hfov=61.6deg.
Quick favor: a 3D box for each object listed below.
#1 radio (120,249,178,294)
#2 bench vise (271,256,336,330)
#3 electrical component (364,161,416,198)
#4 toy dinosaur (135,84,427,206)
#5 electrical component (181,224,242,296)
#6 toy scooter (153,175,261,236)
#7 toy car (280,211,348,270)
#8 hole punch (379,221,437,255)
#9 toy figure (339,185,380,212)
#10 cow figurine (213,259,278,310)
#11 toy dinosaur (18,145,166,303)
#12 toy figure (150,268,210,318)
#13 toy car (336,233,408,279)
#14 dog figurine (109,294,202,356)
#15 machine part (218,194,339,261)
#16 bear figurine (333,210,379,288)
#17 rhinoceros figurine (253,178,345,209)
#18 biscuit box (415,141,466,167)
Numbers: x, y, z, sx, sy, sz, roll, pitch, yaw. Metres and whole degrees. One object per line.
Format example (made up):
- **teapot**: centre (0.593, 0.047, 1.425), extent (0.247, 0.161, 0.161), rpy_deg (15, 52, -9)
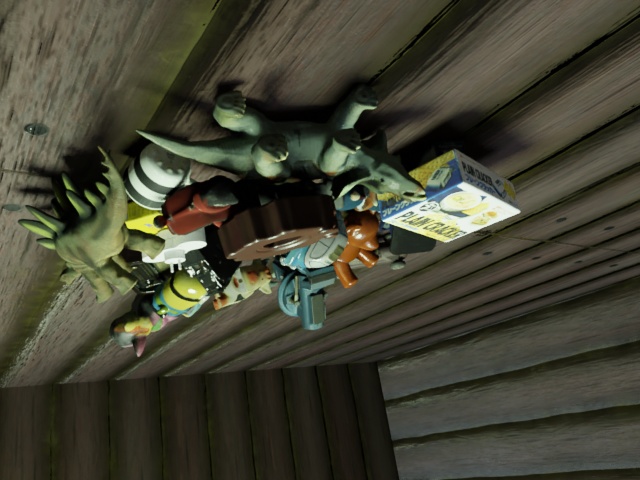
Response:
- **radio**: centre (-0.358, 0.050, 1.147), extent (0.131, 0.073, 0.229), rpy_deg (-9, 159, -7)
- **bench vise**: centre (-0.055, 0.086, 1.252), extent (0.129, 0.223, 0.241), rpy_deg (-26, -155, -23)
- **electrical component**: centre (0.110, -0.112, 0.967), extent (0.119, 0.048, 0.075), rpy_deg (1, 157, -31)
- **toy dinosaur**: centre (-0.043, -0.126, 0.780), extent (0.405, 0.131, 0.192), rpy_deg (1, 157, -10)
- **electrical component**: centre (-0.221, 0.027, 1.063), extent (0.058, 0.115, 0.134), rpy_deg (-21, 115, 23)
- **toy scooter**: centre (-0.170, -0.048, 0.803), extent (0.135, 0.075, 0.184), rpy_deg (-22, 178, 8)
- **toy car**: centre (-0.002, -0.003, 1.037), extent (0.103, 0.161, 0.109), rpy_deg (31, 178, 25)
- **hole punch**: centre (0.195, -0.041, 1.167), extent (0.142, 0.092, 0.115), rpy_deg (-3, 128, -12)
- **toy figure**: centre (0.070, -0.080, 1.017), extent (0.154, 0.064, 0.057), rpy_deg (2, 120, -39)
- **cow figurine**: centre (-0.172, 0.097, 1.182), extent (0.127, 0.085, 0.195), rpy_deg (-20, 175, -21)
- **toy dinosaur**: centre (-0.357, -0.007, 0.841), extent (0.198, 0.105, 0.471), rpy_deg (39, 141, -20)
- **toy figure**: centre (-0.296, 0.111, 1.127), extent (0.180, 0.082, 0.089), rpy_deg (-23, 159, 36)
- **toy car**: centre (0.113, 0.038, 1.309), extent (0.202, 0.089, 0.053), rpy_deg (-9, 162, 2)
- **dog figurine**: centre (-0.382, 0.173, 1.256), extent (0.192, 0.108, 0.219), rpy_deg (-11, -157, 7)
- **machine part**: centre (-0.060, -0.015, 0.800), extent (0.179, 0.056, 0.179), rpy_deg (-14, 171, -2)
- **bear figurine**: centre (0.088, 0.008, 1.175), extent (0.120, 0.132, 0.196), rpy_deg (-41, -179, -30)
- **rhinoceros figurine**: centre (-0.052, -0.067, 0.930), extent (0.190, 0.112, 0.073), rpy_deg (-1, 121, 13)
- **biscuit box**: centre (0.203, -0.107, 1.003), extent (0.063, 0.059, 0.202), rpy_deg (-4, 159, -15)
